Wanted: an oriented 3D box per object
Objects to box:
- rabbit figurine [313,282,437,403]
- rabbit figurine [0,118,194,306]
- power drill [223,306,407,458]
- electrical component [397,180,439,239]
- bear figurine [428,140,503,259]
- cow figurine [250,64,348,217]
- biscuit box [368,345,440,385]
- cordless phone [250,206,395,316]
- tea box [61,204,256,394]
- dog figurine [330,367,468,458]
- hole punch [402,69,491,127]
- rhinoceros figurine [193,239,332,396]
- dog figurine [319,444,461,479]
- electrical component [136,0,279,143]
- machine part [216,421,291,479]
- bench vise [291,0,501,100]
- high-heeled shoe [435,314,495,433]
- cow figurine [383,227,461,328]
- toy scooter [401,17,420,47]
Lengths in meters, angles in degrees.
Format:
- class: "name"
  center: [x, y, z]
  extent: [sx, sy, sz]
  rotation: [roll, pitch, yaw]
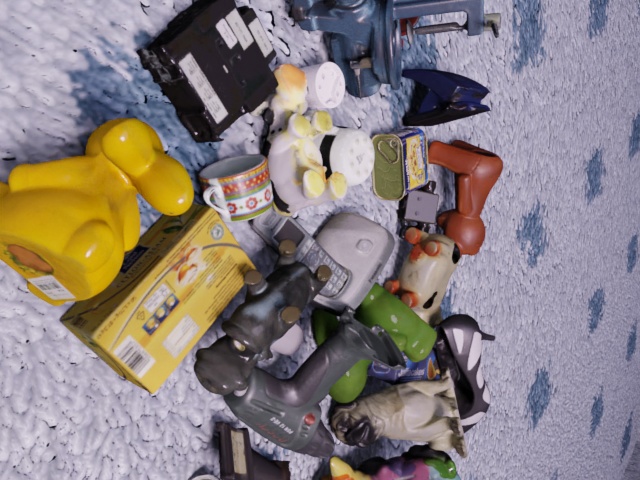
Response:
- class: "rabbit figurine"
  center: [0.063, 0.155, 0.775]
  extent: [0.170, 0.121, 0.159]
  rotation: [-53, 130, -9]
- class: "rabbit figurine"
  center: [-0.187, -0.047, 0.449]
  extent: [0.121, 0.162, 0.173]
  rotation: [49, 43, -27]
- class: "power drill"
  center: [0.006, 0.188, 0.690]
  extent: [0.207, 0.086, 0.231]
  rotation: [-38, 130, 16]
- class: "electrical component"
  center: [0.166, -0.052, 0.906]
  extent: [0.078, 0.045, 0.102]
  rotation: [2, 93, -20]
- class: "bear figurine"
  center: [0.250, -0.069, 0.962]
  extent: [0.120, 0.132, 0.195]
  rotation: [-16, 127, -45]
- class: "cow figurine"
  center: [-0.036, -0.116, 0.639]
  extent: [0.068, 0.098, 0.167]
  rotation: [-9, 83, -45]
- class: "biscuit box"
  center: [0.162, 0.210, 0.933]
  extent: [0.202, 0.059, 0.062]
  rotation: [13, 87, -48]
- class: "cordless phone"
  center: [-0.001, -0.003, 0.709]
  extent: [0.184, 0.089, 0.146]
  rotation: [46, 62, -21]
- class: "tea box"
  center: [-0.155, 0.053, 0.542]
  extent: [0.169, 0.068, 0.098]
  rotation: [-52, 132, -30]
- class: "dog figurine"
  center: [0.123, 0.283, 0.843]
  extent: [0.121, 0.191, 0.172]
  rotation: [-91, 162, -46]
- class: "hole punch"
  center: [0.202, -0.235, 0.862]
  extent: [0.142, 0.116, 0.092]
  rotation: [-8, 95, -48]
- class: "rhinoceros figurine"
  center: [-0.063, 0.082, 0.583]
  extent: [0.190, 0.073, 0.112]
  rotation: [-49, 174, -43]
- class: "dog figurine"
  center: [0.097, 0.372, 0.813]
  extent: [0.219, 0.192, 0.108]
  rotation: [35, 34, -50]
- class: "electrical component"
  center: [-0.107, -0.185, 0.563]
  extent: [0.134, 0.058, 0.114]
  rotation: [-52, 133, -29]
- class: "machine part"
  center: [-0.083, 0.275, 0.662]
  extent: [0.039, 0.084, 0.138]
  rotation: [-32, 138, 9]
- class: "bench vise"
  center: [0.095, -0.276, 0.654]
  extent: [0.129, 0.241, 0.223]
  rotation: [-76, 160, -45]
- class: "high-heeled shoe"
  center: [0.217, 0.241, 0.901]
  extent: [0.145, 0.086, 0.248]
  rotation: [11, 101, -36]
- class: "cow figurine"
  center: [0.174, 0.082, 0.898]
  extent: [0.127, 0.086, 0.194]
  rotation: [7, 108, -37]
- class: "toy scooter"
  center: [0.101, -0.351, 0.755]
  extent: [0.183, 0.075, 0.135]
  rotation: [18, 85, -53]
